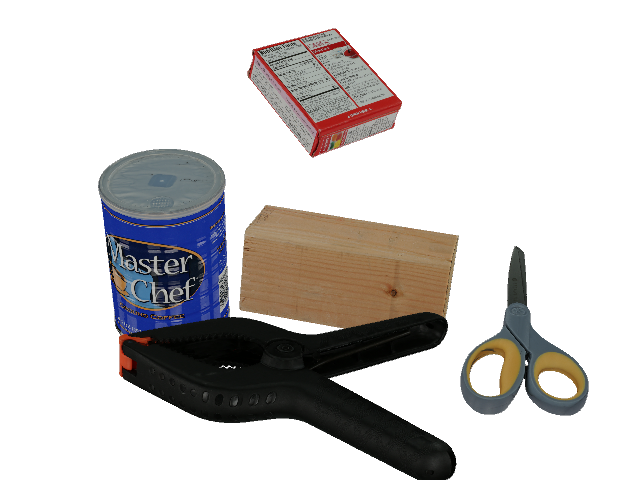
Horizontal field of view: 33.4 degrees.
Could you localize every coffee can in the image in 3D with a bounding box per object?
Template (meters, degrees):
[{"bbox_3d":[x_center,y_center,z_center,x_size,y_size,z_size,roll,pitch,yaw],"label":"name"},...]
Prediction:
[{"bbox_3d":[-0.130,0.008,0.904,0.103,0.140,0.103,1,34,-1],"label":"coffee can"}]

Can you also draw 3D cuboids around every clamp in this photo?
[{"bbox_3d":[-0.016,0.077,0.652,0.210,0.036,0.164,8,24,9],"label":"clamp"}]

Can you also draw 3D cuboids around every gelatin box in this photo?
[{"bbox_3d":[0.002,-0.107,0.756,0.073,0.089,0.030,-22,-30,-29],"label":"gelatin box"}]

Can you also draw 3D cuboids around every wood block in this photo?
[{"bbox_3d":[0.029,0.033,1.093,0.206,0.091,0.090,10,22,9],"label":"wood block"}]

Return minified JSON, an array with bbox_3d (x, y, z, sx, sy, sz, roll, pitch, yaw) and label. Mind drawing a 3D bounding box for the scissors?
[{"bbox_3d":[0.163,0.066,0.791,0.096,0.016,0.201,16,36,19],"label":"scissors"}]
